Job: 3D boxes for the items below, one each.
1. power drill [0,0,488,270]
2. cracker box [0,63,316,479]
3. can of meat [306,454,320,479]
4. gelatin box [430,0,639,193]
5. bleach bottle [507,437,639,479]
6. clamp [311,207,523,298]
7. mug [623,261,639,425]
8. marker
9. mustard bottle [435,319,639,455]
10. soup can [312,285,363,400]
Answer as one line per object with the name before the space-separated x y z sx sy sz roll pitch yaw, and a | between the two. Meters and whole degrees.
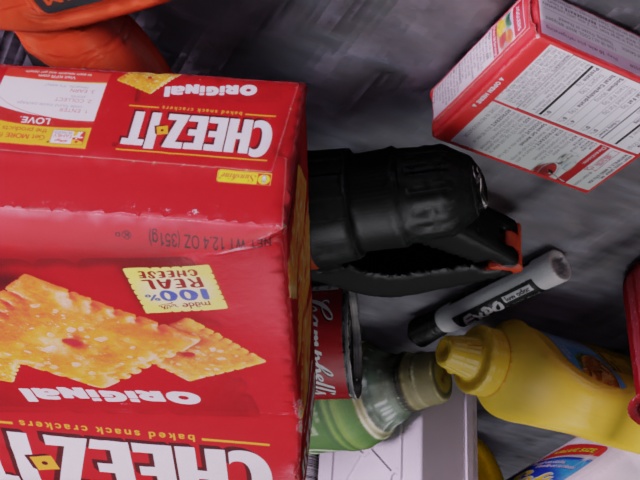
power drill | -0.037 -0.053 0.413 0.184 0.057 0.187 -9 137 12
cracker box | -0.086 0.029 0.420 0.164 0.072 0.214 5 143 4
can of meat | -0.036 0.169 0.795 0.057 0.084 0.102 16 147 -22
gelatin box | 0.103 -0.060 0.450 0.089 0.030 0.073 17 145 -22
bleach bottle | 0.157 0.187 0.740 0.250 0.068 0.103 -33 -178 -11
clamp | -0.004 0.001 0.552 0.210 0.036 0.165 8 149 -5
mug | 0.210 0.047 0.576 0.093 0.081 0.117 -3 149 9
marker | 0.095 0.037 0.626 0.020 0.020 0.121 23 144 -31
mustard bottle | 0.154 0.089 0.647 0.191 0.096 0.058 18 103 -24
soup can | -0.029 0.061 0.626 0.102 0.068 0.068 -3 149 8
